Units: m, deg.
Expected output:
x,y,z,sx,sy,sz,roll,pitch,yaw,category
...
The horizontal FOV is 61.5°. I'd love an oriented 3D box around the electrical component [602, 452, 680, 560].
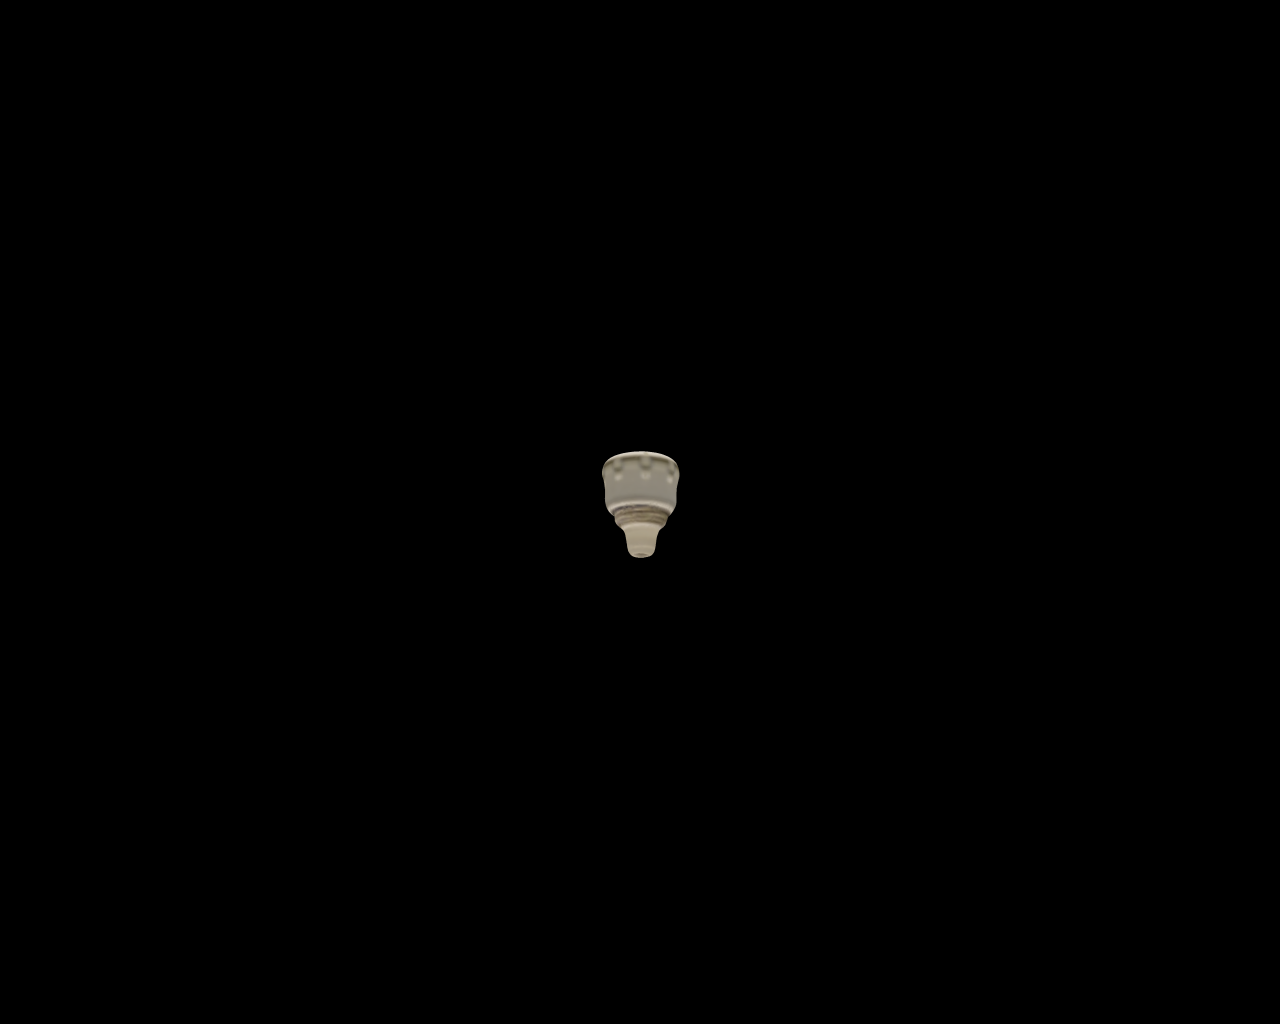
x,y,z,sx,sy,sz,roll,pitch,yaw,category
0.001,-0.003,0.650,0.048,0.062,0.048,0,-15,0,electrical component
